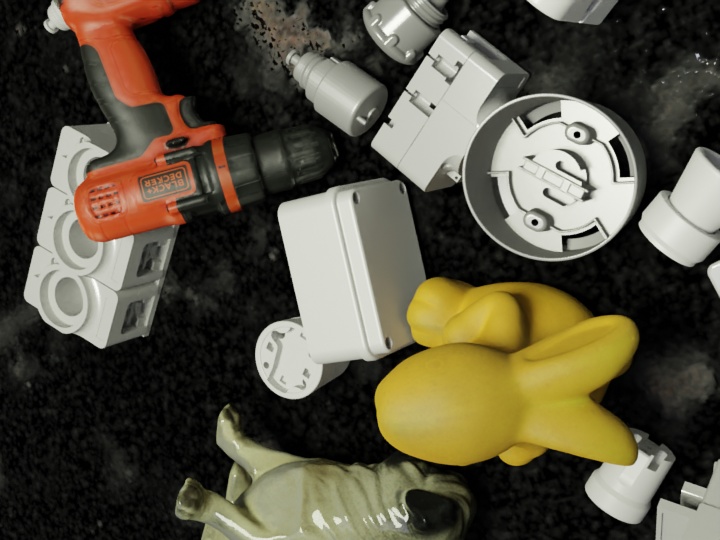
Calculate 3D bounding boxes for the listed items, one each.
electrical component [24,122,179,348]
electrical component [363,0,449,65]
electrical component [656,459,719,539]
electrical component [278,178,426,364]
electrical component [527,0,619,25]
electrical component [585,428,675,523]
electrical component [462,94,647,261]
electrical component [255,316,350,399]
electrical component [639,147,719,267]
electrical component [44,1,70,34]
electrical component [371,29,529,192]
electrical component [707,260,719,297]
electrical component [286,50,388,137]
[{"bbox_3d":[-0.198,-0.027,0.829,0.089,0.062,0.150,28,112,23],"label":"electrical component"},{"bbox_3d":[0.036,-0.164,0.681,0.062,0.048,0.048,-40,79,23],"label":"electrical component"},{"bbox_3d":[0.209,0.166,0.604,0.079,0.063,0.121,16,142,27],"label":"electrical component"},{"bbox_3d":[0.000,0.000,0.713,0.057,0.078,0.113,-11,94,34],"label":"electrical component"},{"bbox_3d":[0.121,-0.177,0.600,0.054,0.095,0.059,45,117,16],"label":"electrical component"},{"bbox_3d":[0.168,0.126,0.664,0.040,0.040,0.046,34,108,20],"label":"electrical component"},{"bbox_3d":[0.119,-0.056,0.642,0.099,0.064,0.099,6,102,29],"label":"electrical component"},{"bbox_3d":[-0.038,0.059,0.763,0.055,0.047,0.055,6,102,29],"label":"electrical component"},{"bbox_3d":[0.193,-0.036,0.615,0.045,0.045,0.055,44,117,16],"label":"electrical component"},{"bbox_3d":[-0.212,-0.206,0.817,0.078,0.040,0.040,-31,84,30],"label":"electrical component"},{"bbox_3d":[0.060,-0.097,0.676,0.056,0.050,0.089,42,117,17],"label":"electrical component"},{"bbox_3d":[0.254,0.016,0.587,0.100,0.048,0.099,-29,84,31],"label":"electrical component"},{"bbox_3d":[-0.017,-0.123,0.721,0.078,0.040,0.040,38,115,19],"label":"electrical component"}]
